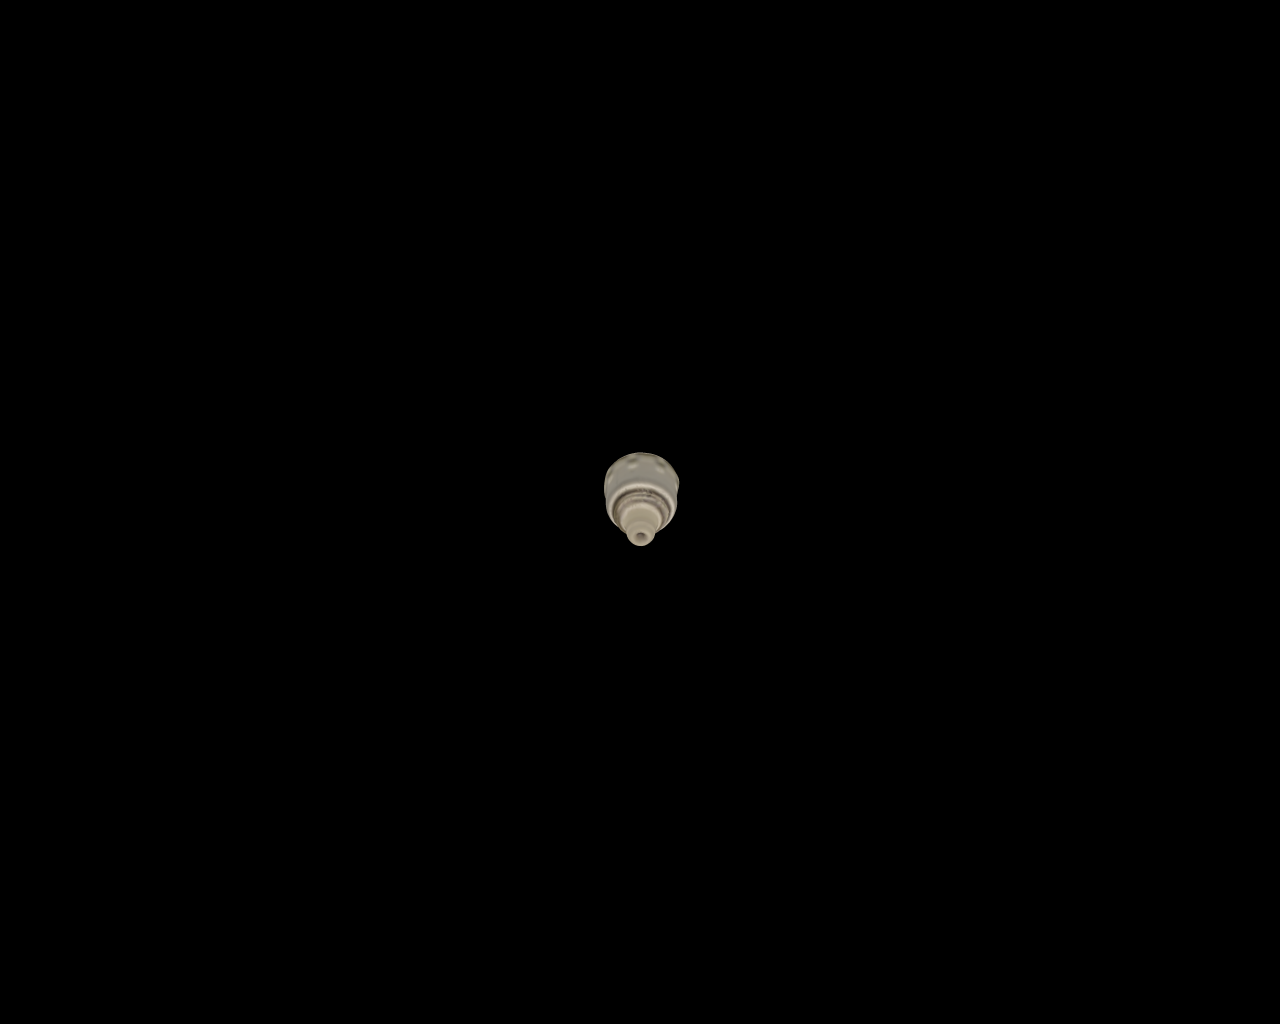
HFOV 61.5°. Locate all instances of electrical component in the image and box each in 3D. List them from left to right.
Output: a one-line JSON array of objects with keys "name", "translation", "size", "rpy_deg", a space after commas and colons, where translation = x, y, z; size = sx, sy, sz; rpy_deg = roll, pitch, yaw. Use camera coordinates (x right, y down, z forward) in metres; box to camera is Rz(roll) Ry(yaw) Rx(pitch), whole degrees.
[{"name": "electrical component", "translation": [0.001, -0.003, 0.650], "size": [0.048, 0.048, 0.062], "rpy_deg": [0, 37, 0]}]
